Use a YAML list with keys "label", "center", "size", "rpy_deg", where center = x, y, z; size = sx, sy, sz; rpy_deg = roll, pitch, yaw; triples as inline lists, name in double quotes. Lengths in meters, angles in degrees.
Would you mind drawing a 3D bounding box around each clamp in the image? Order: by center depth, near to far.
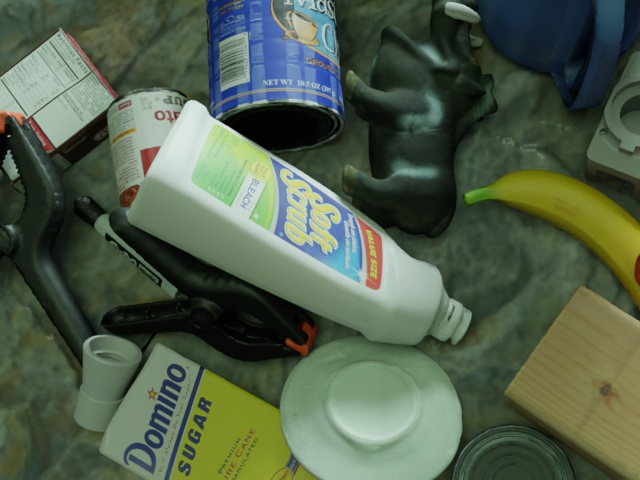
- label: "clamp"
  center: [-0.085, 0.038, 0.783]
  size: [0.171, 0.120, 0.039]
  rpy_deg: [10, 45, 10]
- label: "clamp"
  center: [-0.234, 0.007, 0.832]
  size: [0.164, 0.036, 0.210]
  rpy_deg: [9, 94, 10]

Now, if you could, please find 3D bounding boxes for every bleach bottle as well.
- label: "bleach bottle"
  center: [-0.005, 0.001, 0.764]
  size: [0.250, 0.068, 0.102]
  rpy_deg: [27, 45, -8]

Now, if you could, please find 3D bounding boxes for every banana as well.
- label: "banana"
  center: [0.200, 0.006, 0.766]
  size: [0.198, 0.037, 0.069]
  rpy_deg: [37, 85, 15]

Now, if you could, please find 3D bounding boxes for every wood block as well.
- label: "wood block"
  center: [0.233, 0.128, 0.699]
  size: [0.206, 0.090, 0.091]
  rpy_deg: [35, 85, 17]

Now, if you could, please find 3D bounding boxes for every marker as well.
- label: "marker"
  center: [-0.151, 0.004, 0.845]
  size: [0.121, 0.020, 0.020]
  rpy_deg: [39, 85, 18]

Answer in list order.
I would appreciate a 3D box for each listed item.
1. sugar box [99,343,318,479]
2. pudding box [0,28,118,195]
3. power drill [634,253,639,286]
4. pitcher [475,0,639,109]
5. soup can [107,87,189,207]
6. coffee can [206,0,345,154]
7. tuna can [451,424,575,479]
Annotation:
- label: "sugar box"
  center: [-0.065, 0.155, 0.773]
  size: [0.176, 0.048, 0.093]
  rpy_deg: [26, 80, 15]
- label: "pudding box"
  center: [-0.227, -0.105, 0.880]
  size: [0.113, 0.039, 0.090]
  rpy_deg: [-38, 72, -2]
- label: "power drill"
  center: [0.308, -0.007, 0.718]
  size: [0.187, 0.057, 0.184]
  rpy_deg: [-31, 65, -13]
- label: "pitcher"
  center: [0.181, -0.204, 0.718]
  size: [0.149, 0.243, 0.145]
  rpy_deg: [42, 84, 11]
- label: "soup can"
  center: [-0.126, -0.059, 0.831]
  size: [0.068, 0.068, 0.102]
  rpy_deg: [-14, 73, 7]
- label: "coffee can"
  center: [-0.036, -0.149, 0.820]
  size: [0.103, 0.102, 0.140]
  rpy_deg: [-6, 74, 9]
- label: "tuna can"
  center: [0.133, 0.171, 0.737]
  size: [0.086, 0.033, 0.086]
  rpy_deg: [-3, 75, 10]
